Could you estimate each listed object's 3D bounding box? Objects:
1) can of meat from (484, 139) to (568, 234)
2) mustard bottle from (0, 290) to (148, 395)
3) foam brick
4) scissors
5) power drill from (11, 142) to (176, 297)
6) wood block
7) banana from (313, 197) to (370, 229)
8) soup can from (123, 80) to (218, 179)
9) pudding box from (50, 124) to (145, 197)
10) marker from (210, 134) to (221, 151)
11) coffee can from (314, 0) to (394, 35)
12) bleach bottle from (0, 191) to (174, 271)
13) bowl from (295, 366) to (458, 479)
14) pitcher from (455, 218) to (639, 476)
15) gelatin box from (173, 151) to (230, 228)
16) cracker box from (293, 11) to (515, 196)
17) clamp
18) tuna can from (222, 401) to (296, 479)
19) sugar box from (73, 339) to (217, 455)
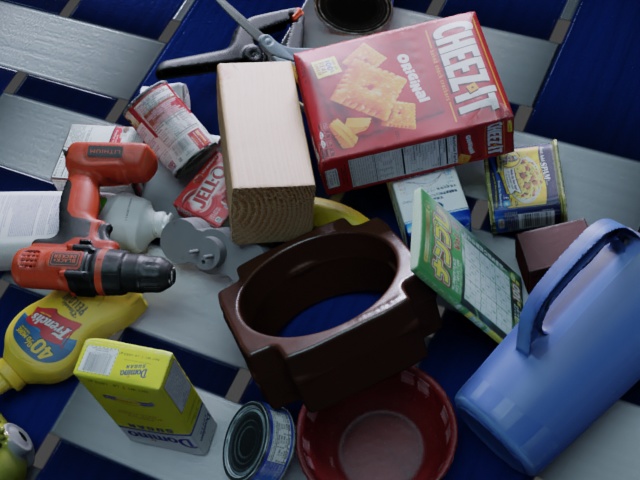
[{"bbox_3d":[0.229,-0.058,1.196,0.084,0.057,0.102,-6,57,9],"label":"can of meat"},{"bbox_3d":[-0.293,0.104,1.196,0.191,0.058,0.096,-43,66,-15],"label":"mustard bottle"},{"bbox_3d":[0.254,0.017,1.145,0.078,0.053,0.051,-12,57,3],"label":"foam brick"},{"bbox_3d":[-0.048,-0.251,1.349,0.096,0.016,0.202,-31,83,-25],"label":"scissors"},{"bbox_3d":[-0.237,-0.022,1.195,0.184,0.057,0.187,3,56,9],"label":"power drill"},{"bbox_3d":[-0.065,-0.102,1.210,0.090,0.090,0.206,-4,48,-8],"label":"wood block"},{"bbox_3d":[-0.011,-0.017,1.232,0.198,0.037,0.069,2,84,15],"label":"banana"},{"bbox_3d":[-0.180,-0.133,1.294,0.068,0.068,0.102,-39,87,-14],"label":"soup can"},{"bbox_3d":[-0.268,-0.098,1.330,0.114,0.039,0.090,4,58,15],"label":"pudding box"},{"bbox_3d":[-0.179,-0.131,1.345,0.121,0.020,0.020,12,61,18],"label":"marker"},{"bbox_3d":[0.051,-0.353,1.389,0.103,0.103,0.140,2,59,12],"label":"coffee can"},{"bbox_3d":[-0.299,-0.010,1.267,0.251,0.068,0.102,0,58,8],"label":"bleach bottle"},{"bbox_3d":[0.058,0.202,1.067,0.162,0.055,0.162,-5,57,8],"label":"bowl"},{"bbox_3d":[0.244,0.102,1.034,0.242,0.145,0.149,-44,85,-9],"label":"pitcher"},{"bbox_3d":[-0.120,-0.055,1.278,0.073,0.030,0.089,27,67,25],"label":"gelatin box"},{"bbox_3d":[0.090,-0.154,1.180,0.213,0.072,0.164,-14,57,2],"label":"cracker box"},{"bbox_3d":[-0.096,-0.229,1.358,0.164,0.036,0.209,32,64,1],"label":"clamp"},{"bbox_3d":[-0.062,0.206,1.071,0.086,0.033,0.086,-35,44,43],"label":"tuna can"},{"bbox_3d":[-0.170,0.160,1.065,0.093,0.176,0.048,9,58,16],"label":"sugar box"}]
